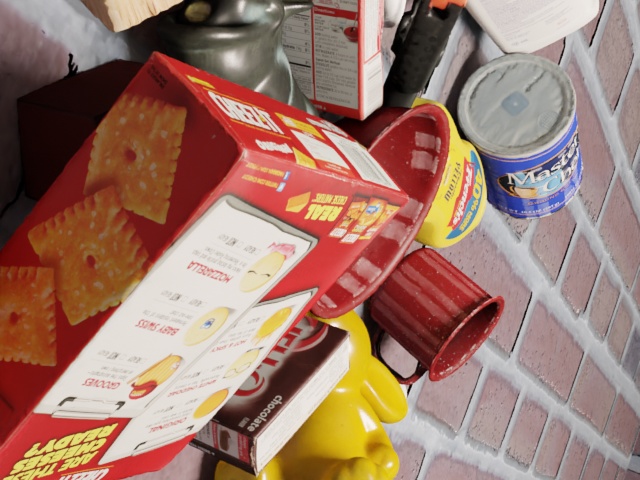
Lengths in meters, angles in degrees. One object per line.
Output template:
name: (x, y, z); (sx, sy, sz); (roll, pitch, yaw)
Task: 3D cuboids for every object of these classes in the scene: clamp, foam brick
clamp: (0.066, -0.129, 0.742); (0.210, 0.036, 0.164); (153, -43, -88)
foam brick: (-0.102, -0.052, 0.527); (0.078, 0.051, 0.053); (-37, 136, -49)

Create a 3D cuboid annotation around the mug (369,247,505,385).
mug: (0.090, 0.070, 0.915); (0.117, 0.082, 0.093); (-54, 155, 12)

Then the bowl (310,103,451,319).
bowl: (0.021, -0.029, 0.717); (0.161, 0.055, 0.162); (-44, 153, -30)

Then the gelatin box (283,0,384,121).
gelatin box: (0.002, -0.125, 0.660); (0.030, 0.073, 0.089); (-41, 138, -47)

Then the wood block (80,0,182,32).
wood block: (-0.088, -0.198, 0.400); (0.090, 0.090, 0.206); (-31, 138, -16)

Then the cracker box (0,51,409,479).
cracker box: (-0.077, 0.026, 0.506); (0.214, 0.072, 0.164); (-48, 157, 16)

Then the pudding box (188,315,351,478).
pudding box: (-0.046, 0.086, 0.671); (0.113, 0.090, 0.039); (-46, 143, -42)

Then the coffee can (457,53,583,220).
coffee can: (0.188, -0.093, 0.990); (0.102, 0.103, 0.140); (-66, 156, -15)

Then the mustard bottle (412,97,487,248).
mustard bottle: (0.100, -0.045, 0.910); (0.191, 0.058, 0.096); (34, 73, -63)

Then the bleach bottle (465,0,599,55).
bleach bottle: (0.148, -0.232, 0.853); (0.250, 0.103, 0.068); (28, 38, -62)

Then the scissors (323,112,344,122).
scissors: (-0.005, 0.001, 0.783); (0.096, 0.016, 0.202); (-20, 123, -56)
